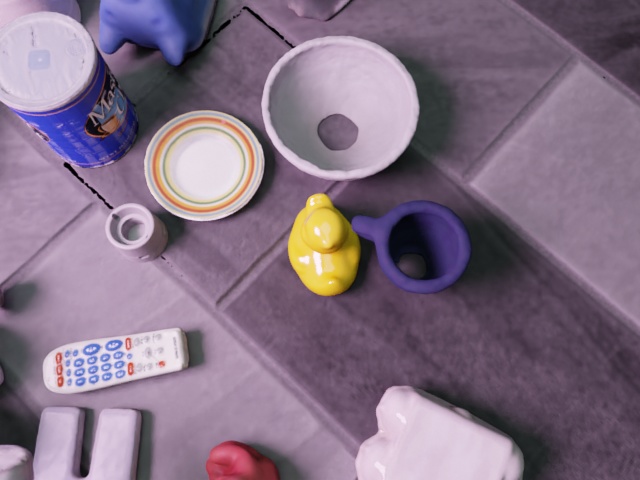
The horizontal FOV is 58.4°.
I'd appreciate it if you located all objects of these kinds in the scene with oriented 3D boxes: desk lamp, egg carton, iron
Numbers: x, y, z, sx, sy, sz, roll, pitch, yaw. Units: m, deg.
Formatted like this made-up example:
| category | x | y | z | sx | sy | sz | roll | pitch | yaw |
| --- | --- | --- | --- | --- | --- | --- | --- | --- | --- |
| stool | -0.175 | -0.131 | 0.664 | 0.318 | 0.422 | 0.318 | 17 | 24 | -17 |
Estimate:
| category | x | y | z | sx | sy | sz | roll | pitch | yaw |
| --- | --- | --- | --- | --- | --- | --- | --- | --- | --- |
| desk lamp | -0.231 | 0.238 | 0.450 | 0.118 | 0.213 | 0.203 | 1 | 75 | -1 |
| egg carton | 0.114 | 0.209 | 0.542 | 0.150 | 0.069 | 0.107 | 24 | 76 | 5 |
| iron | -0.179 | -0.336 | 0.644 | 0.118 | 0.141 | 0.258 | 10 | 75 | 2 |

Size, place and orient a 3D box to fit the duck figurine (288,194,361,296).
| category | x | y | z | sx | sy | sz | roll | pitch | yaw |
| --- | --- | --- | --- | --- | --- | --- | --- | --- | --- |
| duck figurine | 0.005 | 0.002 | 0.586 | 0.077 | 0.086 | 0.104 | -9 | 75 | -4 |

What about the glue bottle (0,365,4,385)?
| category | x | y | z | sx | sy | sz | roll | pitch | yaw |
| --- | --- | --- | --- | --- | --- | --- | --- | --- | --- |
| glue bottle | -0.348 | 0.100 | 0.506 | 0.037 | 0.173 | 0.078 | -29 | 77 | -8 |

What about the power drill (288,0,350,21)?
| category | x | y | z | sx | sy | sz | roll | pitch | yaw |
| --- | --- | --- | --- | --- | --- | --- | --- | --- | --- |
| power drill | 0.015 | -0.350 | 0.618 | 0.075 | 0.208 | 0.230 | 42 | 78 | 10 |

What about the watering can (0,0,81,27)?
| category | x | y | z | sx | sy | sz | roll | pitch | yaw |
| --- | --- | --- | --- | --- | --- | --- | --- | --- | --- |
| watering can | -0.332 | -0.296 | 0.602 | 0.101 | 0.194 | 0.173 | 33 | 77 | 8 |

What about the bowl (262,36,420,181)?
| category | x | y | z | sx | sy | sz | roll | pitch | yaw |
| --- | --- | --- | --- | --- | --- | --- | --- | --- | --- |
| bowl | 0.022 | -0.133 | 0.629 | 0.167 | 0.075 | 0.167 | 0 | 75 | -1 |

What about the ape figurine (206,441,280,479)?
| category | x | y | z | sx | sy | sz | roll | pitch | yaw |
| --- | --- | --- | --- | --- | --- | --- | --- | --- | --- |
| ape figurine | -0.076 | 0.226 | 0.521 | 0.076 | 0.092 | 0.078 | 7 | 75 | 1 |

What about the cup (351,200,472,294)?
| category | x | y | z | sx | sy | sz | roll | pitch | yaw |
| --- | --- | --- | --- | --- | --- | --- | --- | --- | --- |
| cup | 0.085 | 0.012 | 0.581 | 0.117 | 0.095 | 0.092 | 19 | 75 | 4 |
